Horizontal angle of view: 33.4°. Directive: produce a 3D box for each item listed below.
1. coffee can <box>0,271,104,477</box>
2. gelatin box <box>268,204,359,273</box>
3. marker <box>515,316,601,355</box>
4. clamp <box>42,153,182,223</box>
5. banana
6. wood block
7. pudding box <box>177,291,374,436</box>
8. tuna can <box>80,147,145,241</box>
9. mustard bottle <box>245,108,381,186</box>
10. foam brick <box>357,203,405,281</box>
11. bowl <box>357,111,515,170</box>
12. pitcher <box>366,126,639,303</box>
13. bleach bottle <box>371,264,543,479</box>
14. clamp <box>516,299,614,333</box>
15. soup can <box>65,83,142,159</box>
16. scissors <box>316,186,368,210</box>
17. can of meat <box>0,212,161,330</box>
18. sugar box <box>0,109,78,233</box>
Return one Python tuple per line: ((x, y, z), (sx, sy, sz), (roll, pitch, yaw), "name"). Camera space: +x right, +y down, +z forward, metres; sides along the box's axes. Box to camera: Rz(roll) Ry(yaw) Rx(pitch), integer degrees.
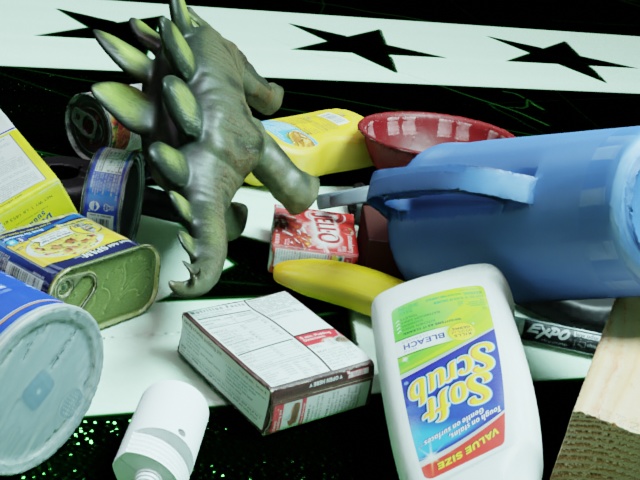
((-0.213, 0.061, 0.623), (0.140, 0.103, 0.102), (22, 27, 26), "coffee can")
((-0.006, 0.001, 0.918), (0.073, 0.030, 0.089), (8, 25, -4), "gelatin box")
((0.178, 0.074, 0.841), (0.121, 0.020, 0.020), (12, 24, 5), "marker")
((-0.193, -0.045, 0.942), (0.171, 0.039, 0.120), (-8, 25, -20), "clamp")
((0.051, 0.053, 0.817), (0.069, 0.037, 0.198), (-14, 33, -42), "banana")
((0.210, 0.112, 0.682), (0.090, 0.091, 0.205), (19, 25, 17), "wood block")
((-0.031, 0.080, 0.728), (0.089, 0.039, 0.114), (-11, 29, -36), "pudding box")
((-0.167, -0.032, 0.864), (0.034, 0.086, 0.086), (9, 24, 1), "tuna can")
((-0.033, -0.092, 1.078), (0.191, 0.058, 0.096), (-15, 34, -43), "mustard bottle")
((0.059, 0.009, 0.898), (0.053, 0.051, 0.078), (6, 24, -6), "foam brick")
((0.114, -0.082, 1.061), (0.162, 0.055, 0.162), (5, 21, -2), "bowl")
((0.155, -0.018, 0.758), (0.149, 0.145, 0.243), (-31, 13, -26), "pitcher")
((0.093, 0.114, 0.640), (0.102, 0.068, 0.251), (-15, 32, 4), "bleach bottle")
((0.255, 0.057, 0.882), (0.210, 0.036, 0.164), (8, 24, 0), "clamp")
((-0.194, -0.120, 1.069), (0.069, 0.068, 0.102), (26, 29, 32), "soup can")
((0.092, -0.052, 0.949), (0.202, 0.016, 0.096), (-11, 4, 11), "scissors")
((-0.182, 0.023, 0.774), (0.084, 0.057, 0.101), (24, 28, 32), "can of meat")
((-0.271, -0.045, 0.867), (0.093, 0.048, 0.176), (-32, 37, -14), "sugar box")
